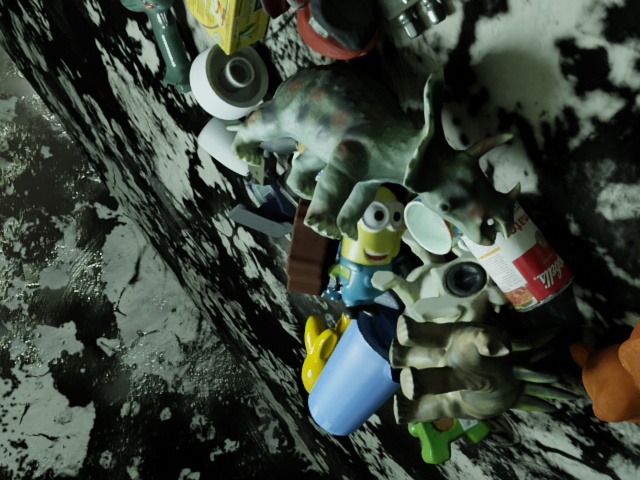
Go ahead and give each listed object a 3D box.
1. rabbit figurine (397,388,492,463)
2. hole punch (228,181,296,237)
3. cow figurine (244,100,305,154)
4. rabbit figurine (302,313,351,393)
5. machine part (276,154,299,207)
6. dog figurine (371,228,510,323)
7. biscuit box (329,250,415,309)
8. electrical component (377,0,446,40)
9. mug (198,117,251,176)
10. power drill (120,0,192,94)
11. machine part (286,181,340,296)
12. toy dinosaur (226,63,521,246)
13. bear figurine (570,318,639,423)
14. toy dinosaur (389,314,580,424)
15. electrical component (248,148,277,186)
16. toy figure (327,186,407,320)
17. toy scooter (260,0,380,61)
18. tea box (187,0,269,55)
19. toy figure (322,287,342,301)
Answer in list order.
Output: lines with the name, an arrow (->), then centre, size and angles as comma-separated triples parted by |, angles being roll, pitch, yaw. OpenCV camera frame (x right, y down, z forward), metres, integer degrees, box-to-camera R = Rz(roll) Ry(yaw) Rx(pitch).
rabbit figurine -> 0.186, 0.289, 0.924 | 0.159, 0.121, 0.170 | 53, 172, 10
hole punch -> -0.098, -0.064, 1.013 | 0.116, 0.092, 0.142 | 27, 160, -17
cow figurine -> -0.038, -0.149, 0.742 | 0.168, 0.098, 0.068 | 30, 142, 44
rabbit figurine -> 0.034, 0.221, 1.035 | 0.122, 0.173, 0.162 | 27, 150, 53
machine part -> -0.043, -0.102, 0.895 | 0.084, 0.039, 0.138 | 51, 160, 25
dog figurine -> 0.175, 0.090, 0.704 | 0.173, 0.121, 0.190 | 35, 165, 44
biscuit box -> 0.070, 0.051, 0.866 | 0.203, 0.059, 0.062 | 12, 135, 56
electrical component -> 0.078, -0.235, 0.496 | 0.094, 0.021, 0.063 | 59, 156, -11
mug -> -0.157, -0.163, 0.971 | 0.107, 0.081, 0.109 | 43, 152, 2
power drill -> -0.247, -0.349, 0.878 | 0.232, 0.086, 0.207 | 29, 151, 47
machine part -> -0.002, -0.002, 0.792 | 0.056, 0.179, 0.179 | 12, 146, 7
toy dinosaur -> 0.020, -0.122, 0.581 | 0.405, 0.192, 0.131 | 42, -168, 38
bear figurine -> 0.292, 0.127, 0.477 | 0.120, 0.132, 0.195 | 53, 151, 14
toy dinosaur -> 0.184, 0.168, 0.644 | 0.471, 0.199, 0.105 | 75, -164, -68
electrical component -> -0.091, -0.136, 0.899 | 0.078, 0.045, 0.102 | 42, 138, 44
toy figure -> 0.060, 0.014, 0.731 | 0.089, 0.082, 0.180 | 25, 115, 38
toy scooter -> -0.015, -0.256, 0.574 | 0.184, 0.075, 0.135 | 47, 171, -2
tea box -> -0.110, -0.326, 0.663 | 0.098, 0.068, 0.169 | 51, 158, 5
toy figure -> 0.003, 0.046, 0.992 | 0.154, 0.058, 0.064 | 58, 163, -24
